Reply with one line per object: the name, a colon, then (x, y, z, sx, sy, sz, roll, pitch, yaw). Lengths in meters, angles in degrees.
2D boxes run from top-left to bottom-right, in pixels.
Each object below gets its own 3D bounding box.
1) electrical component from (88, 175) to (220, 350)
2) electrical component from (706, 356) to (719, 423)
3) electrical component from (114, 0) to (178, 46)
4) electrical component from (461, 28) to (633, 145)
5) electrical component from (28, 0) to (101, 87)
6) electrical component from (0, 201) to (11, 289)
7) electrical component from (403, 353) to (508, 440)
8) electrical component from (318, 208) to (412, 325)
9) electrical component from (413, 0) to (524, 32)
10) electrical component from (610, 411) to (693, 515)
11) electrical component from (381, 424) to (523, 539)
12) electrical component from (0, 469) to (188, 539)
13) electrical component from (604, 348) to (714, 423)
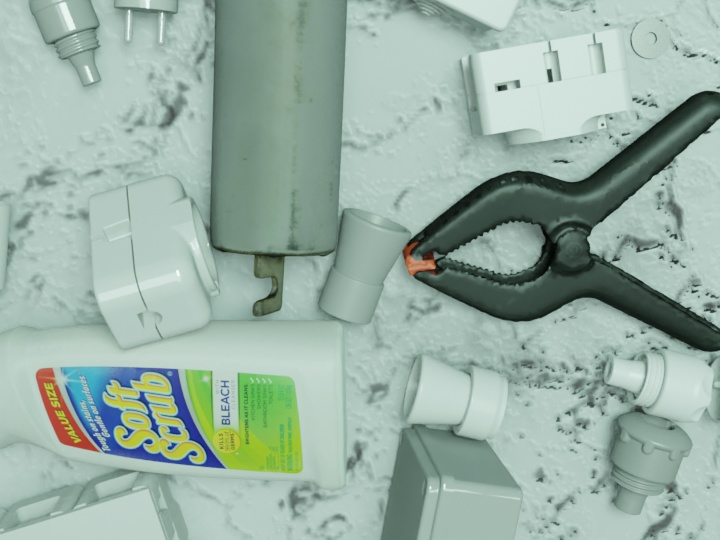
electrical component: (-0.117, -0.007, 0.618, 0.059, 0.095, 0.053, -16, 135, -1)
electrical component: (0.266, 0.062, 0.676, 0.077, 0.043, 0.079, 7, 101, -6)
electrical component: (-0.123, -0.170, 0.621, 0.077, 0.043, 0.079, 4, 98, -4)
electrical component: (0.111, -0.107, 0.641, 0.089, 0.050, 0.055, -10, 99, -2)
electrical component: (-0.168, -0.138, 0.628, 0.035, 0.035, 0.061, -20, 101, -1)
electrical component: (-0.233, -0.001, 0.639, 0.043, 0.043, 0.081, 6, 98, -4)
electrical component: (0.059, 0.079, 0.667, 0.055, 0.045, 0.045, 14, 97, -6)
electrical component: (0.000, 0.000, 0.655, 0.044, 0.044, 0.065, 19, 101, -6)
electrical component: (0.060, -0.195, 0.626, 0.100, 0.048, 0.099, 24, 96, -7)
electrical component: (0.179, 0.124, 0.682, 0.048, 0.048, 0.062, 14, 104, -5)
electrical component: (0.051, 0.161, 0.647, 0.056, 0.108, 0.108, 9, 98, -7)
electrical component: (-0.183, 0.185, 0.659, 0.150, 0.061, 0.089, -17, 99, -1)
electrical component: (0.185, 0.070, 0.674, 0.062, 0.043, 0.043, 14, 97, -4)
